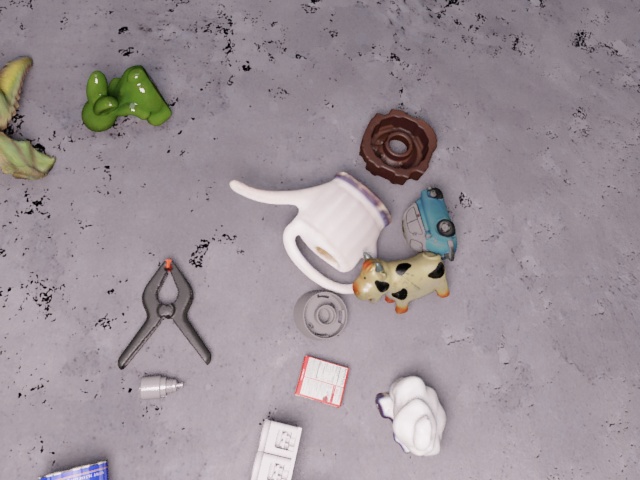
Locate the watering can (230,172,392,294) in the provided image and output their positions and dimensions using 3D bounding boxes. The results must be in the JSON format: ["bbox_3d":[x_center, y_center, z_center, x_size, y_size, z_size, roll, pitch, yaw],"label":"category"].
[{"bbox_3d":[0.003,-0.052,1.042,0.346,0.103,0.227,45,69,-10],"label":"watering can"}]

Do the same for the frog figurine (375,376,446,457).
[{"bbox_3d":[0.175,0.310,0.910,0.123,0.157,0.139,-5,70,-13],"label":"frog figurine"}]

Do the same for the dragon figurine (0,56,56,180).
[{"bbox_3d":[-0.623,-0.220,1.005,0.239,0.121,0.419,58,26,-21],"label":"dragon figurine"}]
